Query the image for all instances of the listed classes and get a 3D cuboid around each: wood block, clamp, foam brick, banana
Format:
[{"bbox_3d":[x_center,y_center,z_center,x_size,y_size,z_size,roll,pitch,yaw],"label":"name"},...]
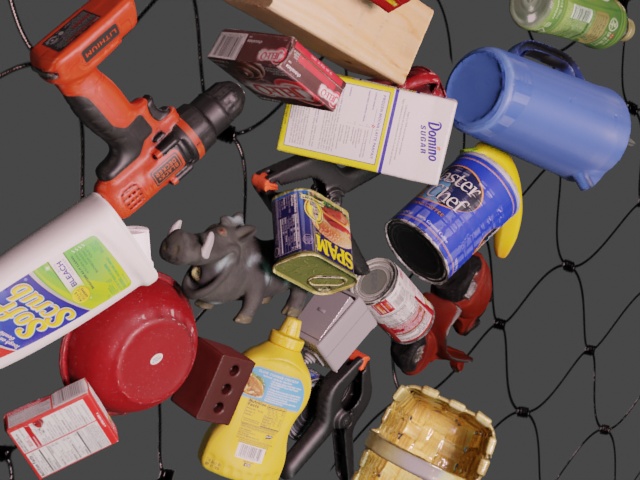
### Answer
[{"bbox_3d":[0.009,-0.242,1.092,0.205,0.091,0.090,21,92,-45],"label":"wood block"},{"bbox_3d":[0.011,0.214,1.267,0.120,0.039,0.171,2,103,-49],"label":"clamp"},{"bbox_3d":[0.008,-0.038,1.212,0.209,0.036,0.164,2,106,-40],"label":"clamp"},{"bbox_3d":[-0.116,0.154,1.166,0.052,0.051,0.078,22,91,-45],"label":"foam brick"},{"bbox_3d":[0.236,-0.064,1.414,0.069,0.037,0.197,-31,126,-6],"label":"banana"}]

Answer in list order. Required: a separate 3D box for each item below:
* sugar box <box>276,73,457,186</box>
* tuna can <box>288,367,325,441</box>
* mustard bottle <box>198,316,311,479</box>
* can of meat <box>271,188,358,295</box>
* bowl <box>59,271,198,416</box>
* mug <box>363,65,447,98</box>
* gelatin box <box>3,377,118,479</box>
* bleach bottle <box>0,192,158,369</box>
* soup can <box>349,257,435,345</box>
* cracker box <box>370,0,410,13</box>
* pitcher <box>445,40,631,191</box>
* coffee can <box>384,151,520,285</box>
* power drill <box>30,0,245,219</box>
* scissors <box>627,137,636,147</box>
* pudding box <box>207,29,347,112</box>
[{"bbox_3d":[0.050,-0.122,1.132,0.048,0.176,0.093,-69,172,-78],"label":"sugar box"},{"bbox_3d":[-0.019,0.199,1.285,0.085,0.034,0.086,-18,118,-37],"label":"tuna can"},{"bbox_3d":[-0.063,0.178,1.213,0.096,0.058,0.191,21,92,-17],"label":"mustard bottle"},{"bbox_3d":[-0.007,0.001,1.129,0.102,0.058,0.084,30,47,-48],"label":"can of meat"},{"bbox_3d":[-0.181,0.114,1.088,0.161,0.055,0.162,-17,118,-37],"label":"bowl"},{"bbox_3d":[0.090,-0.150,1.193,0.081,0.117,0.093,-15,75,-32],"label":"mug"},{"bbox_3d":[-0.254,0.185,1.049,0.089,0.030,0.073,-25,125,-5],"label":"gelatin box"},{"bbox_3d":[-0.276,0.067,0.962,0.250,0.068,0.102,-37,123,-13],"label":"bleach bottle"},{"bbox_3d":[0.089,0.075,1.310,0.068,0.069,0.102,-55,133,-11],"label":"soup can"},{"bbox_3d":[0.035,-0.350,1.015,0.163,0.072,0.213,22,57,-45],"label":"cracker box"},{"bbox_3d":[0.270,-0.170,1.348,0.242,0.149,0.145,13,112,-41],"label":"pitcher"},{"bbox_3d":[0.163,-0.028,1.311,0.140,0.103,0.103,-42,130,-22],"label":"coffee can"},{"bbox_3d":[-0.167,-0.137,0.998,0.184,0.057,0.187,-45,131,-19],"label":"power drill"},{"bbox_3d":[0.394,-0.149,1.536,0.201,0.016,0.096,37,82,-44],"label":"scissors"},{"bbox_3d":[-0.043,-0.169,1.058,0.090,0.114,0.039,35,79,-45],"label":"pudding box"}]
